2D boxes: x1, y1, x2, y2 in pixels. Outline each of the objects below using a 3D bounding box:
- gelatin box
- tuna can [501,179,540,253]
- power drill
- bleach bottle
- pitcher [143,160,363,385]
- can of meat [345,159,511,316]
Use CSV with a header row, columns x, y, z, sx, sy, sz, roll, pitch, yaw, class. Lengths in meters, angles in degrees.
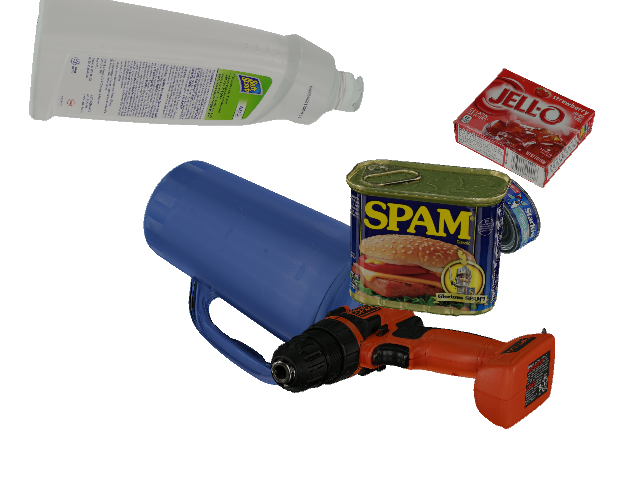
x,y,z,sx,sy,sz,roll,pitch,yaw,class
0.165,-0.094,0.869,0.089,0.073,0.030,32,-26,26,gelatin box
0.209,-0.029,1.220,0.033,0.086,0.086,-30,12,-22,tuna can
0.076,0.094,0.843,0.188,0.057,0.184,12,17,32,power drill
-0.092,-0.126,0.825,0.250,0.068,0.103,7,-33,-15,bleach bottle
-0.061,0.022,1.038,0.243,0.145,0.148,28,29,29,pitcher
0.068,-0.001,0.691,0.102,0.084,0.057,7,23,16,can of meat
